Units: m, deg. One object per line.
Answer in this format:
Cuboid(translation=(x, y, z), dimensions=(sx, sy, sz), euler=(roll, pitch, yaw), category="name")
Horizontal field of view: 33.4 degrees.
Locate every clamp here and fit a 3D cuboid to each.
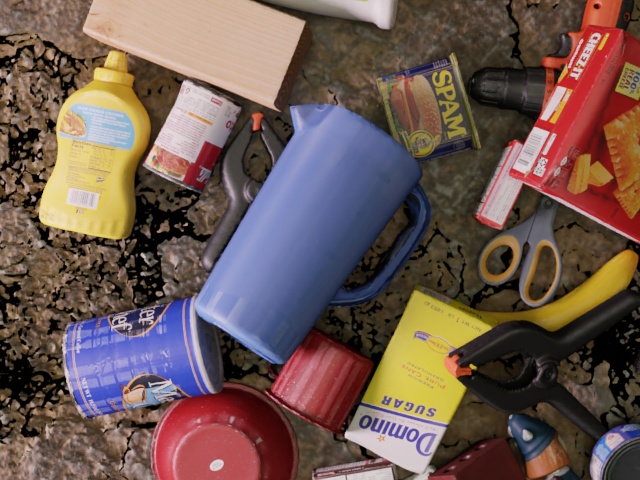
Cuboid(translation=(-0.074, -0.044, 1.113), dimensions=(0.120, 0.039, 0.171), euler=(-10, 88, -15), category="clamp")
Cuboid(translation=(0.223, 0.136, 1.063), dimensions=(0.209, 0.036, 0.164), euler=(-4, 106, -17), category="clamp")

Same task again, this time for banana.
Cuboid(translation=(0.239, 0.068, 1.099), dimensions=(0.198, 0.037, 0.069), euler=(-16, 91, 5), category="banana")

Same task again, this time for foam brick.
Cuboid(translation=(0.160, 0.244, 1.088), dimensions=(0.078, 0.053, 0.051), euler=(-28, 91, -28), category="foam brick")

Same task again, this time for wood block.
Cuboid(translation=(-0.121, -0.211, 1.090), dimensions=(0.206, 0.090, 0.091), euler=(21, 93, 4), category="wood block")

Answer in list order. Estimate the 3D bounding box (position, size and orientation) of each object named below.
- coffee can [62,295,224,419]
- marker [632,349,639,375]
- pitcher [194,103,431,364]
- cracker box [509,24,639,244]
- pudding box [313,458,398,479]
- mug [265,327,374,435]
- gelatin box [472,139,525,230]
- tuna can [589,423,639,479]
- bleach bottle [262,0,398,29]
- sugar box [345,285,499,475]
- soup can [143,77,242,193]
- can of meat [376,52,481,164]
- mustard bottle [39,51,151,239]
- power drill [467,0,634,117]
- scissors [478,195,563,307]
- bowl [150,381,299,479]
Cuboid(translation=(-0.180, 0.120, 1.099), dimensions=(0.140, 0.103, 0.103), euler=(-12, 91, 5), category="coffee can")
Cuboid(translation=(0.350, 0.082, 1.100), dimensions=(0.020, 0.020, 0.121), euler=(20, 93, 3), category="marker")
Cuboid(translation=(-0.007, 0.001, 1.047), dimensions=(0.149, 0.145, 0.243), euler=(29, 81, 23), category="pitcher")
Cuboid(translation=(0.315, -0.086, 1.030), dimensions=(0.213, 0.072, 0.164), euler=(25, 97, -21), category="cracker box")
Cuboid(translation=(0.044, 0.291, 1.121), dimensions=(0.090, 0.039, 0.113), euler=(-10, 93, 4), category="pudding box")
Cuboid(translation=(-0.006, 0.137, 1.101), dimensions=(0.117, 0.093, 0.081), euler=(28, 88, 39), category="mug")
Cuboid(translation=(0.187, -0.055, 1.080), dimensions=(0.030, 0.073, 0.089), euler=(25, 93, 2), category="gelatin box")
Cuboid(translation=(0.319, 0.231, 1.086), dimensions=(0.086, 0.034, 0.086), euler=(-3, 108, -11), category="tuna can")
Cuboid(translation=(-0.043, -0.282, 1.096), dimensions=(0.251, 0.068, 0.102), euler=(8, 93, 6), category="bleach bottle")
Cuboid(translation=(0.103, 0.143, 1.092), dimensions=(0.093, 0.048, 0.176), euler=(25, 101, 7), category="sugar box")
Cuboid(translation=(-0.131, -0.108, 1.105), dimensions=(0.068, 0.068, 0.102), euler=(26, 93, 3), category="soup can")
Cuboid(translation=(0.111, -0.130, 1.092), dimensions=(0.084, 0.057, 0.102), euler=(-15, 91, 7), category="can of meat")
Cuboid(translation=(-0.229, -0.102, 1.117), dimensions=(0.096, 0.058, 0.191), euler=(12, 93, 7), category="mustard bottle")
Cuboid(translation=(0.250, -0.215, 1.079), dimensions=(0.184, 0.057, 0.188), euler=(7, 95, 0), category="power drill")
Cuboid(translation=(0.218, -0.030, 1.105), dimensions=(0.096, 0.016, 0.202), euler=(2, 76, 24), category="scissors")
Cuboid(translation=(-0.104, 0.233, 1.121), dimensions=(0.162, 0.055, 0.162), euler=(0, 92, 4), category="bowl")
